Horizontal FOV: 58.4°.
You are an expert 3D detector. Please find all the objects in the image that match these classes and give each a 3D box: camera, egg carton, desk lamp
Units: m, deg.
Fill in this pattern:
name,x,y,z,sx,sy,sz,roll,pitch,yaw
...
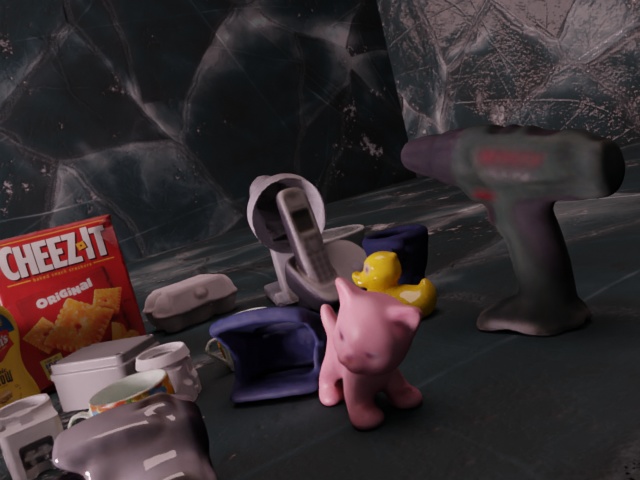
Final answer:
name,x,y,z,sx,sy,sz,roll,pitch,yaw
camera,-0.129,0.150,0.331,0.137,0.101,0.143,-17,8,-18
egg carton,-0.222,0.106,0.987,0.151,0.069,0.107,-19,9,-36
desk lamp,-0.059,-0.005,0.944,0.118,0.213,0.203,-16,8,-15

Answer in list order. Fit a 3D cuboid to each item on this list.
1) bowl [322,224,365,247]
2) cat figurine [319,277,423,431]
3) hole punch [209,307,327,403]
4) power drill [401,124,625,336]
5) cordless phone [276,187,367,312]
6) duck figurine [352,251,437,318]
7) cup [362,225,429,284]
name,x,y,z,sx,sy,sz,roll,pitch,yaw
bowl,0.015,0.025,1.127,0.167,0.075,0.167,-14,7,2
cat figurine,0.034,0.082,0.467,0.067,0.118,0.127,-17,8,-23
hole punch,-0.044,0.102,0.577,0.108,0.091,0.101,-12,8,16
power drill,0.186,-0.017,0.571,0.076,0.208,0.228,-20,9,-38
cordless phone,0.008,0.003,0.864,0.093,0.185,0.148,-7,10,44
duck figurine,0.087,0.055,0.703,0.104,0.086,0.078,-11,8,24
cup,0.111,0.035,0.775,0.091,0.095,0.118,-14,7,5
